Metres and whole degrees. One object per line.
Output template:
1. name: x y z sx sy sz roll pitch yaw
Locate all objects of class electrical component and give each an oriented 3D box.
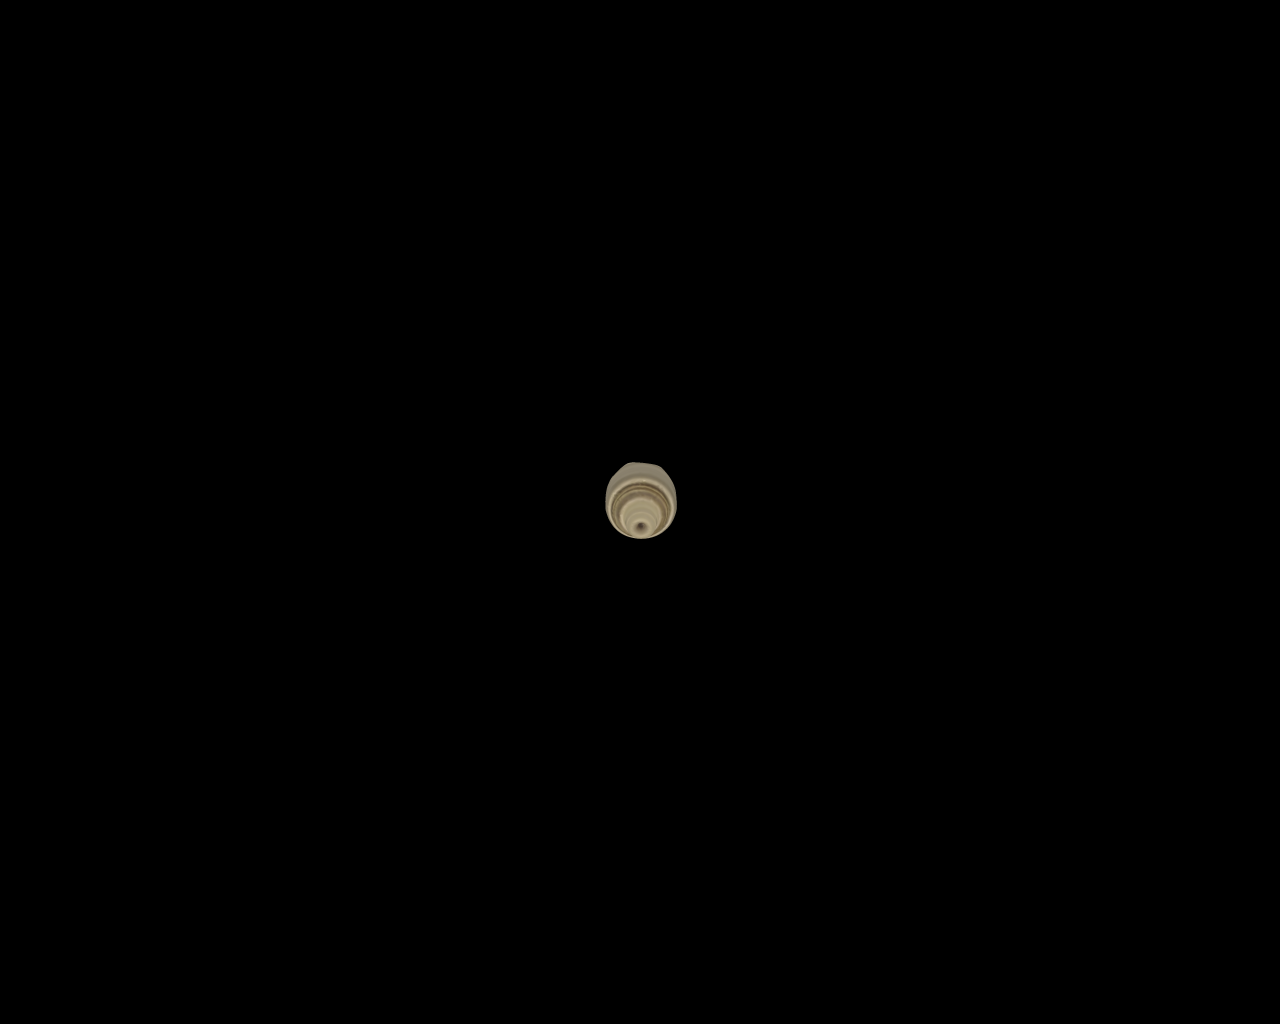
1. electrical component: 0.001 -0.003 0.650 0.043 0.043 0.062 0 24 0
